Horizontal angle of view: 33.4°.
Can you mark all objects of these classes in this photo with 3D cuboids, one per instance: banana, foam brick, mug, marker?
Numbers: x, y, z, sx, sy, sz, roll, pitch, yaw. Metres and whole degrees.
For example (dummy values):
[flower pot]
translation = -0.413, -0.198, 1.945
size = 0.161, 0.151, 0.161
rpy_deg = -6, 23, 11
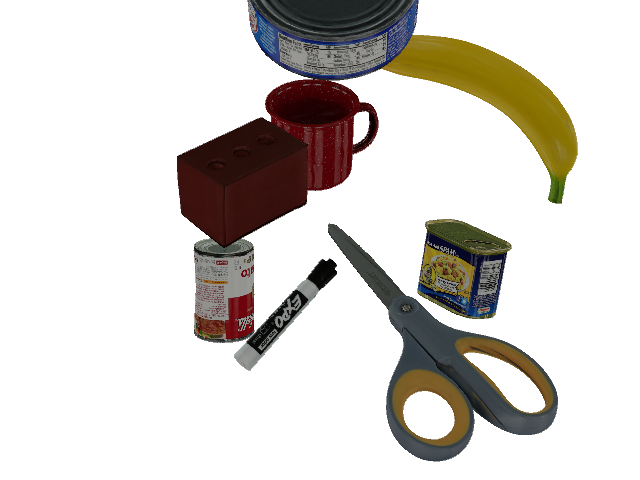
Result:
[banana]
translation = 0.134, -0.112, 0.843
size = 0.198, 0.069, 0.037
rpy_deg = 38, 4, -2
[foam brick]
translation = -0.054, -0.042, 0.742
size = 0.078, 0.051, 0.053
rpy_deg = -30, 48, -33
[mug]
translation = 0.003, -0.107, 1.073
size = 0.117, 0.081, 0.093
rpy_deg = -14, 40, -18
[marker]
translation = -0.028, 0.062, 0.921
size = 0.020, 0.121, 0.020
rpy_deg = 39, -17, 14

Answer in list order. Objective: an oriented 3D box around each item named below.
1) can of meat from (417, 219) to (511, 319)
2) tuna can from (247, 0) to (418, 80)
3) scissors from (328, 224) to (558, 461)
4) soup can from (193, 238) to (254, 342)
[can of meat]
translation = 0.158, 0.032, 1.189
size = 0.057, 0.084, 0.102
rpy_deg = -7, 23, -37
[tuna can]
translation = 0.006, -0.121, 0.524
size = 0.086, 0.086, 0.034
rpy_deg = 0, -31, 1
[scissors]
translation = 0.040, 0.055, 0.597
size = 0.096, 0.016, 0.202
rpy_deg = -32, 46, -29
[soup can]
translation = -0.107, 0.054, 1.183
size = 0.068, 0.102, 0.068
rpy_deg = 1, 16, 0
